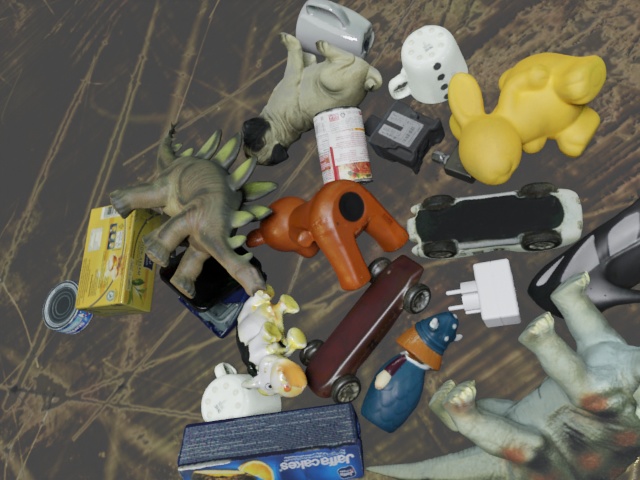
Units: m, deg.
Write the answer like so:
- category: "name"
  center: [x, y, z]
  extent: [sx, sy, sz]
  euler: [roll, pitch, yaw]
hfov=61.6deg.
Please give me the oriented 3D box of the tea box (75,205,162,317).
- category: "tea box"
  center: [-0.317, 0.031, 0.854]
  extent: [0.098, 0.068, 0.169]
  euler: [-7, 69, 23]

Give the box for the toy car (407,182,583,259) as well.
- category: "toy car"
  center: [0.203, -0.020, 0.644]
  extent: [0.202, 0.056, 0.073]
  euler: [-6, 74, 24]

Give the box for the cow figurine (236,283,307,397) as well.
- category: "cow figurine"
  center: [-0.068, 0.140, 0.672]
  extent: [0.098, 0.068, 0.167]
  euler: [-49, 30, 22]

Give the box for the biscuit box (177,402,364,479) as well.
- category: "biscuit box"
  center: [-0.053, 0.239, 0.611]
  extent: [0.203, 0.059, 0.063]
  euler: [-8, 31, 1]

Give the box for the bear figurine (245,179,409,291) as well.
- category: "bear figurine"
  center: [-0.004, -0.006, 0.705]
  extent: [0.120, 0.132, 0.196]
  euler: [-42, 12, -32]

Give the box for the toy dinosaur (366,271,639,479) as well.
- category: "toy dinosaur"
  center: [0.230, 0.176, 0.509]
  extent: [0.192, 0.131, 0.404]
  euler: [47, 122, 16]

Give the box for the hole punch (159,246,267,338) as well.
- category: "hole punch"
  center: [-0.146, 0.062, 0.765]
  extent: [0.116, 0.092, 0.142]
  euler: [-40, 53, -24]

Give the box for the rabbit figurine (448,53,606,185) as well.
- category: "rabbit figurine"
  center: [0.221, -0.141, 0.627]
  extent: [0.163, 0.121, 0.173]
  euler: [35, 75, 29]

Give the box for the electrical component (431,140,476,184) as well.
- category: "electrical component"
  center: [0.195, -0.109, 0.700]
  extent: [0.094, 0.021, 0.063]
  euler: [26, 83, 31]

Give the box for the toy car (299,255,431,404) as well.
- category: "toy car"
  center: [0.057, 0.108, 0.662]
  extent: [0.202, 0.053, 0.089]
  euler: [-51, 39, -3]

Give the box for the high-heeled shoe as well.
- category: "high-heeled shoe"
  center: [0.336, -0.012, 0.589]
  extent: [0.249, 0.086, 0.145]
  euler: [-51, 25, -22]

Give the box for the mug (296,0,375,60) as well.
- category: "mug"
  center: [0.026, -0.323, 0.818]
  extent: [0.107, 0.109, 0.081]
  euler: [23, 75, 16]

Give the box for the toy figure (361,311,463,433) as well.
- category: "toy figure"
  center: [0.104, 0.145, 0.619]
  extent: [0.058, 0.064, 0.154]
  euler: [31, 83, 28]

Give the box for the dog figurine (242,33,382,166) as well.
- category: "dog figurine"
  center: [-0.015, -0.184, 0.795]
  extent: [0.173, 0.121, 0.190]
  euler: [23, 95, 33]

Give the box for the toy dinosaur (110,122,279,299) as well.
- category: "toy dinosaur"
  center: [-0.175, -0.065, 0.748]
  extent: [0.198, 0.104, 0.472]
  euler: [-36, 44, -13]

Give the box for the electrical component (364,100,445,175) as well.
- category: "electrical component"
  center: [0.105, -0.150, 0.744]
  extent: [0.119, 0.047, 0.075]
  euler: [37, 88, 30]

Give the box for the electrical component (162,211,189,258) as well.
- category: "electrical component"
  center: [-0.213, -0.027, 0.846]
  extent: [0.078, 0.045, 0.102]
  euler: [-38, 52, 40]
